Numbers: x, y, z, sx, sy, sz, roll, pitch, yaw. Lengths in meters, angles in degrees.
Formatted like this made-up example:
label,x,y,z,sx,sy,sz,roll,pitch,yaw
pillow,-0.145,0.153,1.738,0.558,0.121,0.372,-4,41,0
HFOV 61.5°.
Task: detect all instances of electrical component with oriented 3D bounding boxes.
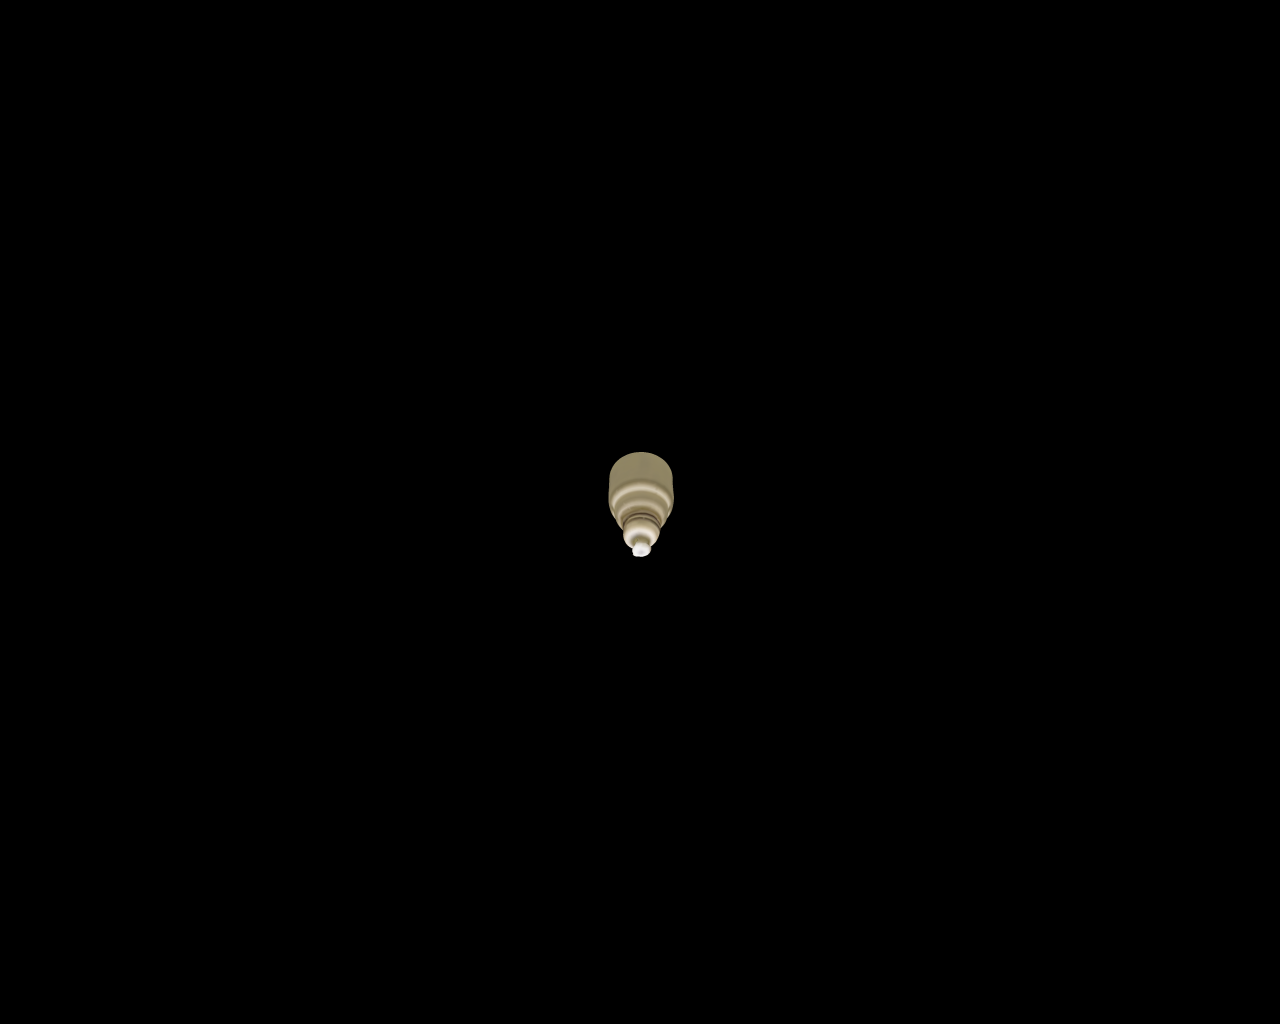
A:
label,x,y,z,sx,sy,sz,roll,pitch,yaw
electrical component,0.001,-0.003,0.650,0.040,0.040,0.078,0,41,0
